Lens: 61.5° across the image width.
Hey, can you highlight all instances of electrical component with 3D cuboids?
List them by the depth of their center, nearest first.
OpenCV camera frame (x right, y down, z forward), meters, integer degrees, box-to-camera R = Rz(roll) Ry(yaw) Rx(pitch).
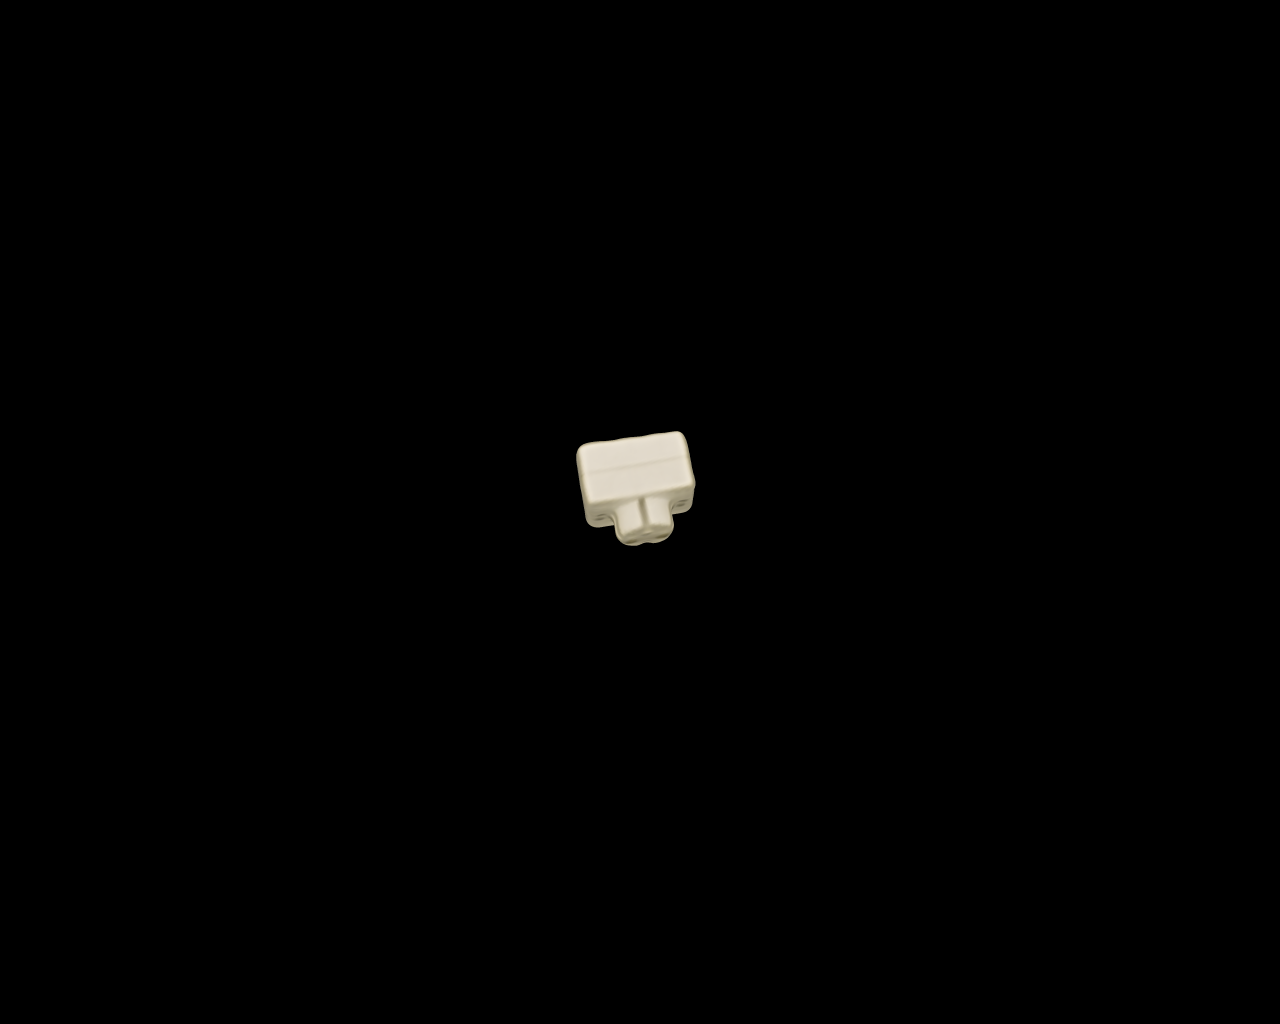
[{"bbox_3d":[0.001,-0.003,0.650,0.066,0.077,0.047,-10,-20,-3],"label":"electrical component"}]
